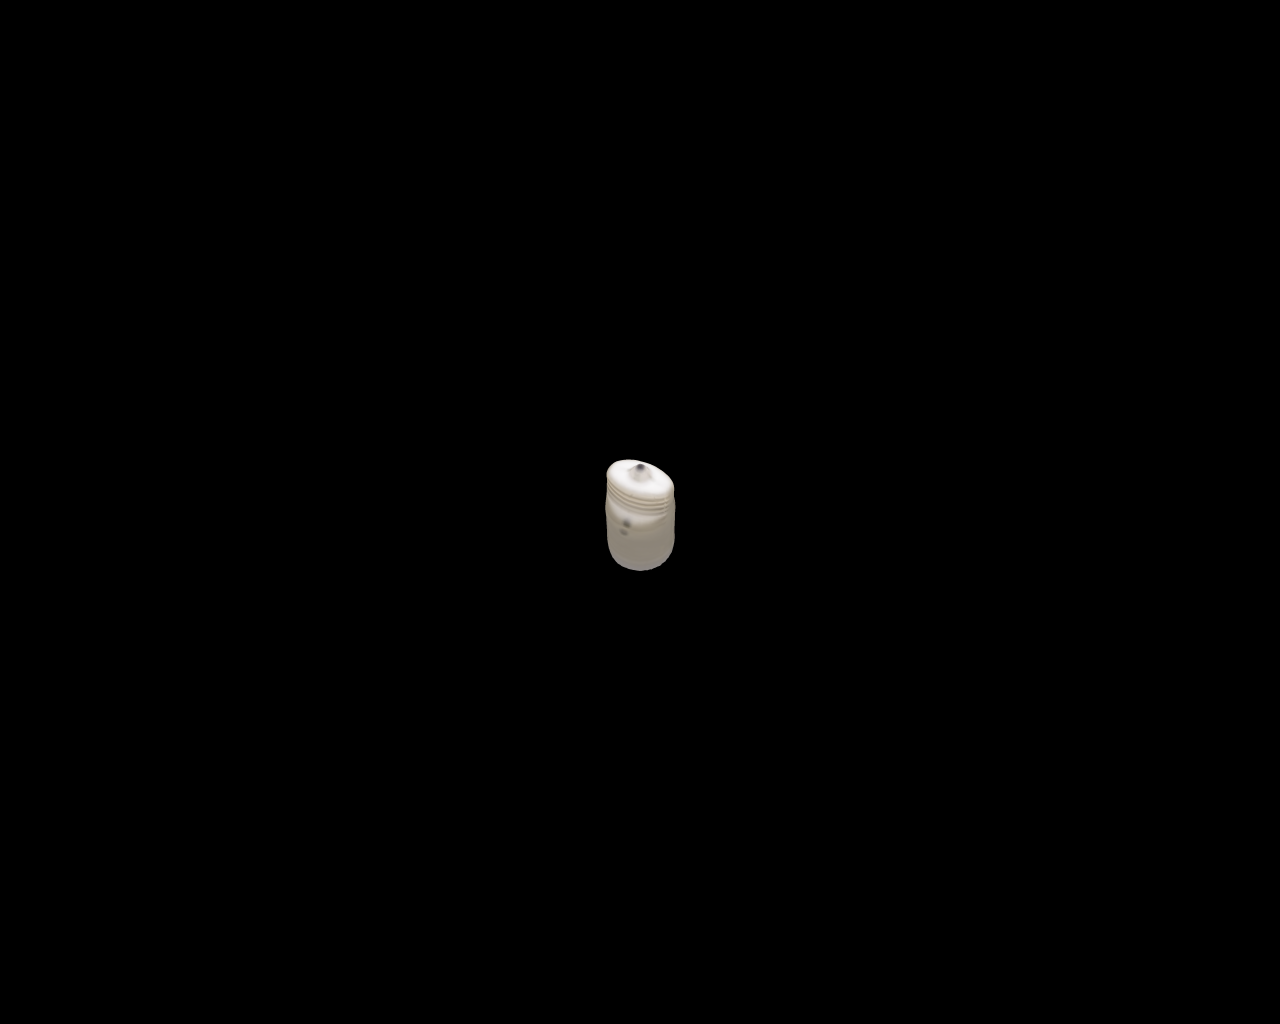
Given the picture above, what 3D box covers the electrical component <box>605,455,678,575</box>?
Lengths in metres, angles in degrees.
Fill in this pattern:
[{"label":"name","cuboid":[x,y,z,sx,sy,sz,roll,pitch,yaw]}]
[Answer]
[{"label":"electrical component","cuboid":[0.001,-0.003,0.650,0.043,0.043,0.080,0,-38,0]}]
